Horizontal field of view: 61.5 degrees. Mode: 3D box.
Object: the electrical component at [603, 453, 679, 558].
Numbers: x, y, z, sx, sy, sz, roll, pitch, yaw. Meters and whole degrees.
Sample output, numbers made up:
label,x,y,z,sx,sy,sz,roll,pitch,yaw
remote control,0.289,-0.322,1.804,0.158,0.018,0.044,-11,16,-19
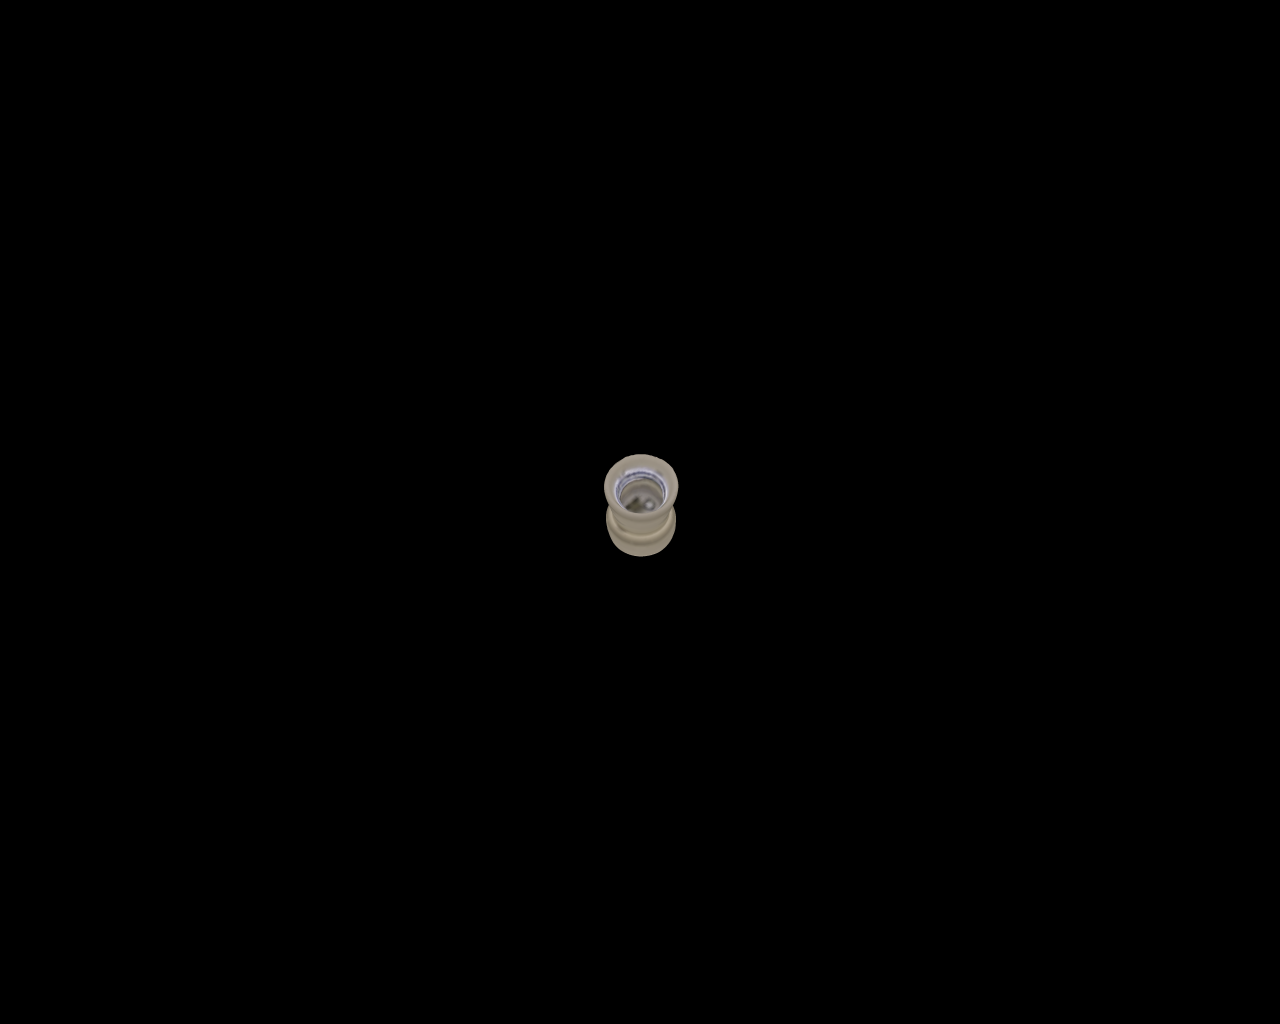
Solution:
label,x,y,z,sx,sy,sz,roll,pitch,yaw
electrical component,0.001,-0.003,0.650,0.045,0.045,0.055,0,-31,0
